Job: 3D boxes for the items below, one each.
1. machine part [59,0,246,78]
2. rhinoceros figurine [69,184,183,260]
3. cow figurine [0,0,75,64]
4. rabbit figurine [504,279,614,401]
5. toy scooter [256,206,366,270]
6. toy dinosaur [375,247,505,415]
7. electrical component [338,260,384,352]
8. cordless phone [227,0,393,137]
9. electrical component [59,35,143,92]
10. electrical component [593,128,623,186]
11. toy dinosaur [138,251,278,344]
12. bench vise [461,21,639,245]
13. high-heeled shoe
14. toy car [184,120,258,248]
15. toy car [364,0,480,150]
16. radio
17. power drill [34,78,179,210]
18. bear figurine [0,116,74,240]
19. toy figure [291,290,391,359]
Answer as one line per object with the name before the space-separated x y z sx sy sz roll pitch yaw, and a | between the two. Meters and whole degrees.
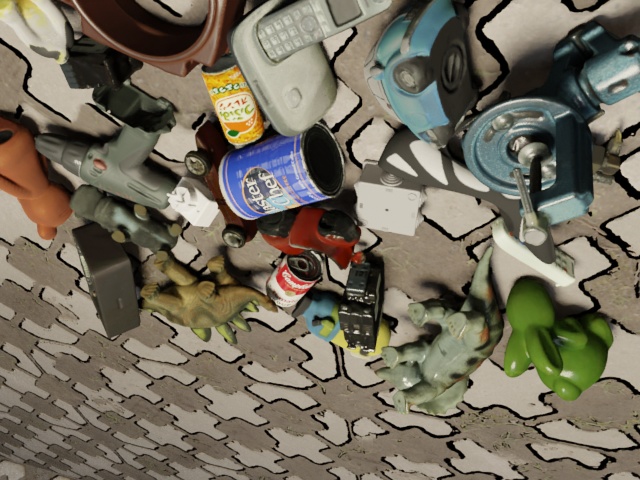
machine part | -0.183 -0.295 0.582 0.201 0.087 0.201 23 140 -3
rhinoceros figurine | -0.326 -0.034 0.916 0.190 0.073 0.112 30 177 -30
cow figurine | -0.354 -0.281 0.651 0.168 0.068 0.098 45 171 35
rabbit figurine | 0.331 0.145 0.806 0.170 0.159 0.121 51 143 -9
toy scooter | -0.002 -0.002 0.817 0.184 0.075 0.135 7 159 38
toy dinosaur | 0.223 0.166 0.878 0.192 0.131 0.404 -2 139 -38
electrical component | 0.070 0.098 0.871 0.058 0.115 0.134 4 136 13
cordless phone | 0.004 -0.213 0.604 0.184 0.089 0.146 -18 126 17
electrical component | -0.305 -0.234 0.705 0.119 0.075 0.047 5 135 12
electrical component | 0.298 -0.100 0.623 0.102 0.045 0.078 13 167 13
toy dinosaur | -0.248 0.122 1.039 0.472 0.105 0.198 1 140 38
bench vise | 0.228 -0.095 0.505 0.224 0.241 0.128 -16 127 37
high-heeled shoe | 0.187 -0.045 0.677 0.145 0.086 0.248 -29 102 19
toy car | -0.140 -0.079 0.789 0.053 0.089 0.201 2 135 27
toy car | 0.104 -0.181 0.584 0.103 0.109 0.161 20 157 37
radio | -0.408 0.075 1.031 0.131 0.073 0.229 53 148 28
power drill | -0.311 -0.145 0.800 0.232 0.086 0.207 29 134 -11
bear figurine | -0.498 -0.102 0.899 0.132 0.120 0.195 13 144 14
toy figure | 0.042 0.150 0.965 0.180 0.082 0.089 32 140 -8
